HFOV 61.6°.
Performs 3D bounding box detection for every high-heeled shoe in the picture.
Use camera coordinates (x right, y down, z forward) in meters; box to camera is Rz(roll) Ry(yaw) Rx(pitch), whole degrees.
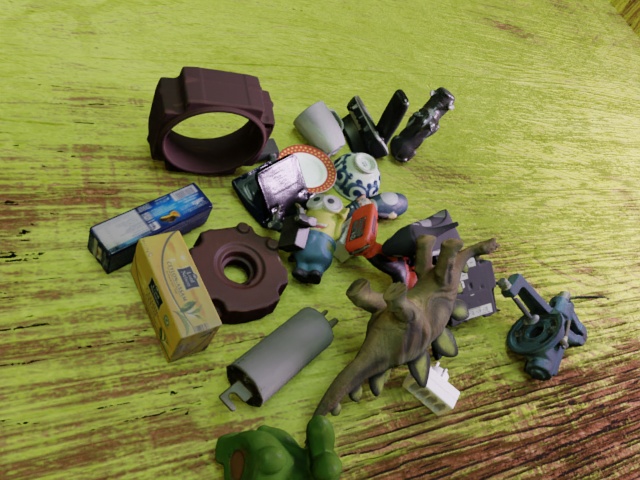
[{"bbox_3d":[0.195,0.001,1.037,0.145,0.248,0.086,-22,82,8],"label":"high-heeled shoe"}]

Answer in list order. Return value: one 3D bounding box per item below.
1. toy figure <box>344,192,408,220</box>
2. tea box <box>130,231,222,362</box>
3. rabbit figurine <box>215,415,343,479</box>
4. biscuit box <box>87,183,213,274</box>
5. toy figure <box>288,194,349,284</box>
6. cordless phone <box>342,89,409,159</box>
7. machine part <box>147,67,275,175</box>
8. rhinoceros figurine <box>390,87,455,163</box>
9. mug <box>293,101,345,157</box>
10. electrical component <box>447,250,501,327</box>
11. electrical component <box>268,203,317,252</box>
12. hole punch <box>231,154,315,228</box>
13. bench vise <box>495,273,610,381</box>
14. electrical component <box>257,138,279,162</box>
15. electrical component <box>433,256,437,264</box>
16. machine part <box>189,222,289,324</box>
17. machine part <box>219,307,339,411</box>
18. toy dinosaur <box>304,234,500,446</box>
[{"bbox_3d":[0.111,-0.068,1.119,0.154,0.057,0.064,-10,25,-31],"label":"toy figure"},{"bbox_3d":[-0.221,0.084,0.810,0.068,0.098,0.170,-14,63,-34],"label":"tea box"},{"bbox_3d":[-0.036,0.301,0.734,0.170,0.159,0.121,16,40,-36],"label":"rabbit figurine"},{"bbox_3d":[-0.273,-0.024,0.881,0.203,0.062,0.059,-32,75,-40],"label":"biscuit box"},{"bbox_3d":[-0.006,-0.004,0.992,0.082,0.089,0.180,18,64,-9],"label":"toy figure"},{"bbox_3d":[0.125,-0.283,1.191,0.089,0.184,0.147,-9,63,-27],"label":"cordless phone"},{"bbox_3d":[-0.194,-0.201,0.954,0.201,0.201,0.087,0,60,-27],"label":"machine part"},{"bbox_3d":[0.231,-0.266,1.237,0.073,0.190,0.112,43,22,7],"label":"rhinoceros figurine"},{"bbox_3d":[0.011,-0.238,1.176,0.109,0.081,0.107,-31,87,-43],"label":"mug"},{"bbox_3d":[0.280,0.088,1.043,0.115,0.058,0.134,-12,94,-15],"label":"electrical component"},{"bbox_3d":[-0.052,-0.021,0.942,0.045,0.102,0.078,30,71,-34],"label":"electrical component"},{"bbox_3d":[-0.091,-0.091,1.018,0.142,0.092,0.115,-36,114,-41],"label":"hole punch"},{"bbox_3d":[0.442,0.148,1.081,0.240,0.129,0.223,47,67,-15],"label":"bench vise"},{"bbox_3d":[-0.118,-0.182,1.090,0.063,0.021,0.094,-14,58,-18],"label":"electrical component"},{"bbox_3d":[0.273,0.058,1.118,0.119,0.047,0.075,8,55,-20],"label":"electrical component"},{"bbox_3d":[-0.140,0.054,0.900,0.179,0.056,0.179,13,54,-18],"label":"machine part"},{"bbox_3d":[-0.060,0.178,0.840,0.243,0.079,0.079,-34,77,-38],"label":"machine part"},{"bbox_3d":[0.133,0.143,0.865,0.471,0.105,0.198,-34,115,-19],"label":"toy dinosaur"}]
